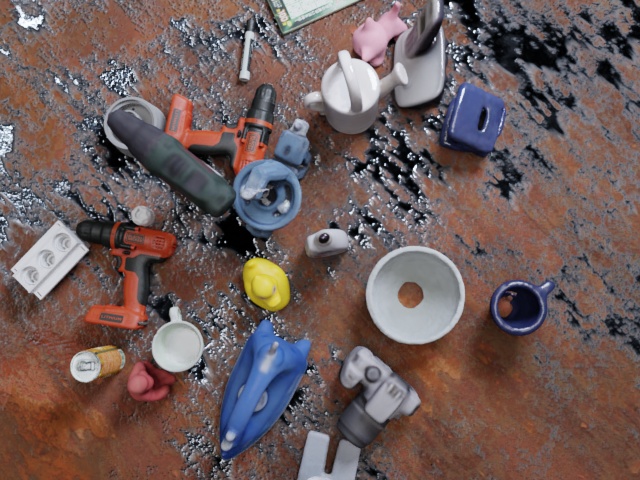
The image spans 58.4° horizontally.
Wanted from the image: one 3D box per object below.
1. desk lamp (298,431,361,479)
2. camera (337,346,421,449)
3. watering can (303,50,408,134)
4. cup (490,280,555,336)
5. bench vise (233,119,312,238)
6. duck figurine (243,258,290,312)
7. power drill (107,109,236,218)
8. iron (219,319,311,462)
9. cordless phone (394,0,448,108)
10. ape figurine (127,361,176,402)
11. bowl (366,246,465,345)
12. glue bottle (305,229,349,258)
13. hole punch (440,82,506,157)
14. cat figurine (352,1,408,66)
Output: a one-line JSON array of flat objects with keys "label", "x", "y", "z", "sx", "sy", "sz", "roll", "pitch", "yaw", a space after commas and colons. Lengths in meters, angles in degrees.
[{"label": "desk lamp", "x": -0.006, "y": 0.433, "z": 0.902, "sx": 0.118, "sy": 0.213, "sz": 0.203, "roll": 11, "pitch": 85, "yaw": 4}, {"label": "camera", "x": 0.080, "y": 0.273, "z": 0.969, "sx": 0.143, "sy": 0.101, "sz": 0.137, "roll": 40, "pitch": 88, "yaw": 6}, {"label": "watering can", "x": 0.059, "y": -0.259, "z": 0.974, "sx": 0.173, "sy": 0.194, "sz": 0.101, "roll": -35, "pitch": 83, "yaw": 0}, {"label": "cup", "x": 0.337, "y": 0.106, "z": 0.974, "sx": 0.118, "sy": 0.095, "sz": 0.091, "roll": -36, "pitch": 84, "yaw": -1}, {"label": "bench vise", "x": -0.087, "y": -0.113, "z": 0.955, "sx": 0.121, "sy": 0.220, "sz": 0.207, "roll": 7, "pitch": 85, "yaw": 4}, {"label": "duck figurine", "x": -0.099, "y": 0.078, "z": 1.005, "sx": 0.077, "sy": 0.086, "sz": 0.104, "roll": -35, "pitch": 84, "yaw": 0}, {"label": "power drill", "x": -0.234, "y": -0.118, "z": 0.969, "sx": 0.229, "sy": 0.208, "sz": 0.076, "roll": 37, "pitch": 88, "yaw": 6}, {"label": "iron", "x": -0.115, "y": 0.270, "z": 0.959, "sx": 0.118, "sy": 0.141, "sz": 0.258, "roll": 25, "pitch": 86, "yaw": 5}, {"label": "cordless phone", "x": 0.178, "y": -0.316, "z": 0.978, "sx": 0.094, "sy": 0.185, "sz": 0.148, "roll": -3, "pitch": 84, "yaw": 3}, {"label": "ape figurine", "x": -0.304, "y": 0.250, "z": 0.996, "sx": 0.076, "sy": 0.092, "sz": 0.078, "roll": -25, "pitch": 84, "yaw": 1}, {"label": "bowl", "x": 0.162, "y": 0.095, "z": 0.995, "sx": 0.167, "sy": 0.075, "sz": 0.167, "roll": 0, "pitch": 85, "yaw": 3}, {"label": "glue bottle", "x": 0.009, "y": 0.003, "z": 0.962, "sx": 0.078, "sy": 0.173, "sz": 0.037, "roll": -15, "pitch": 84, "yaw": 2}, {"label": "hole punch", "x": 0.274, "y": -0.212, "z": 1.010, "sx": 0.101, "sy": 0.091, "sz": 0.109, "roll": 15, "pitch": 85, "yaw": 5}, {"label": "cat figurine", "x": 0.102, "y": -0.369, "z": 1.021, "sx": 0.067, "sy": 0.118, "sz": 0.128, "roll": 40, "pitch": 88, "yaw": 6}]
